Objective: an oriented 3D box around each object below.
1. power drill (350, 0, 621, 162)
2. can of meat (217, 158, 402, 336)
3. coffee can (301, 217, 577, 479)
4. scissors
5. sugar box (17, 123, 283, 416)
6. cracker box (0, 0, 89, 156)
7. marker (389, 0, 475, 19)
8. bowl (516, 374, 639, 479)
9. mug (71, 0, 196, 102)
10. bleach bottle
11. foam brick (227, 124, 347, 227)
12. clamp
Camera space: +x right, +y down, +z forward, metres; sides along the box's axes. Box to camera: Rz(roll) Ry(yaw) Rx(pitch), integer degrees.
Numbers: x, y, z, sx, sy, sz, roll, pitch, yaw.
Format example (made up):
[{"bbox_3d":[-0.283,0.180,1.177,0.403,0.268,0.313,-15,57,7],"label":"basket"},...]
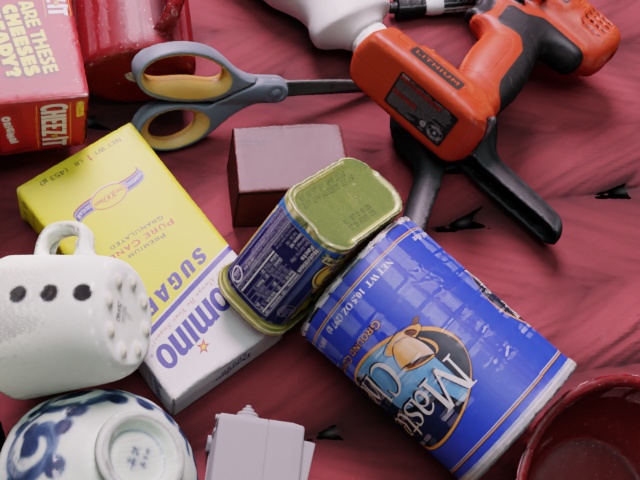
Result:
[{"bbox_3d":[0.106,-0.156,0.766,0.184,0.057,0.187,41,58,8],"label":"power drill"},{"bbox_3d":[-0.004,0.001,0.670,0.057,0.084,0.101,45,36,7],"label":"can of meat"},{"bbox_3d":[0.073,0.069,0.668,0.140,0.103,0.102,42,67,12],"label":"coffee can"},{"bbox_3d":[-0.049,-0.095,0.765,0.201,0.096,0.016,7,41,-37],"label":"scissors"},{"bbox_3d":[-0.110,0.017,0.699,0.093,0.048,0.176,-35,74,-21],"label":"sugar box"},{"bbox_3d":[-0.270,-0.132,0.690,0.213,0.072,0.164,-8,67,-17],"label":"cracker box"},{"bbox_3d":[0.112,-0.187,0.837,0.121,0.020,0.020,-8,67,-11],"label":"marker"},{"bbox_3d":[0.178,0.165,0.652,0.162,0.055,0.162,4,77,-18],"label":"bowl"},{"bbox_3d":[-0.124,-0.154,0.740,0.093,0.117,0.081,6,66,-38],"label":"mug"},{"bbox_3d":[-0.036,-0.228,0.813,0.102,0.068,0.251,-33,76,-19],"label":"bleach bottle"},{"bbox_3d":[-0.023,-0.045,0.736,0.078,0.051,0.053,-3,65,-9],"label":"foam brick"},{"bbox_3d":[0.087,-0.057,0.764,0.120,0.039,0.171,-15,64,-20],"label":"clamp"}]
